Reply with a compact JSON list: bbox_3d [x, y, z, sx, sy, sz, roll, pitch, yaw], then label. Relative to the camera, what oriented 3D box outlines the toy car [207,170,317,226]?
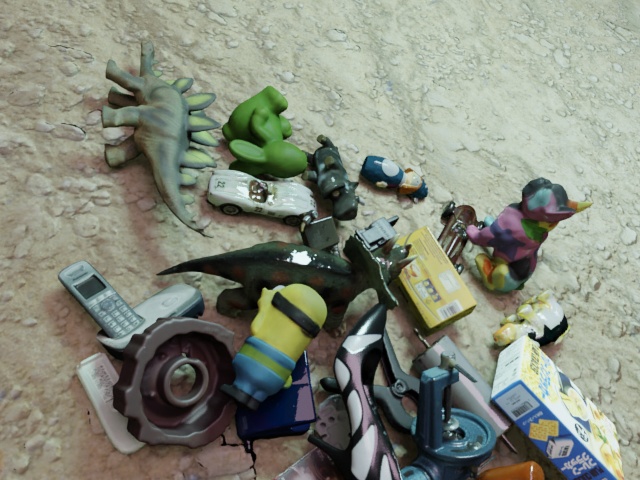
[{"bbox_3d":[-0.102,-0.077,0.973,0.202,0.056,0.073,9,55,-15],"label":"toy car"}]

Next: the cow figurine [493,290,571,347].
[{"bbox_3d":[0.393,0.169,0.997,0.167,0.068,0.098,-28,77,-32],"label":"cow figurine"}]

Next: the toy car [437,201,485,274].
[{"bbox_3d":[0.266,-0.002,1.070,0.089,0.053,0.202,38,51,2],"label":"toy car"}]

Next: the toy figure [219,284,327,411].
[{"bbox_3d":[-0.057,0.143,0.726,0.089,0.082,0.180,19,66,26],"label":"toy figure"}]

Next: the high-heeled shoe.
[{"bbox_3d":[0.084,0.208,0.718,0.145,0.086,0.249,19,68,22],"label":"high-heeled shoe"}]

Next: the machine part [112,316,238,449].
[{"bbox_3d":[-0.184,0.185,0.713,0.179,0.056,0.179,1,89,-41],"label":"machine part"}]

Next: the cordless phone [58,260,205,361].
[{"bbox_3d":[-0.276,0.083,0.785,0.184,0.088,0.146,42,53,15],"label":"cordless phone"}]

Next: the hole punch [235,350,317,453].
[{"bbox_3d":[-0.066,0.221,0.771,0.116,0.092,0.142,-1,62,-17],"label":"hole punch"}]

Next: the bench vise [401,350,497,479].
[{"bbox_3d":[0.159,0.274,0.751,0.224,0.129,0.240,-8,106,-26],"label":"bench vise"}]

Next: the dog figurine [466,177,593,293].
[{"bbox_3d":[0.391,-0.008,0.990,0.108,0.219,0.191,-16,85,-38],"label":"dog figurine"}]

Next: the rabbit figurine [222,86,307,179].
[{"bbox_3d":[-0.099,-0.181,0.998,0.159,0.121,0.170,-26,63,-22],"label":"rabbit figurine"}]

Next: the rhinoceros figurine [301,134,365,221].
[{"bbox_3d":[0.022,-0.115,1.027,0.112,0.073,0.190,37,25,-44],"label":"rhinoceros figurine"}]

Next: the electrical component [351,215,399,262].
[{"bbox_3d":[0.107,-0.002,0.995,0.119,0.074,0.048,-21,67,-34],"label":"electrical component"}]

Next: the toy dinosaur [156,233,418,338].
[{"bbox_3d":[-0.037,0.053,0.827,0.405,0.192,0.131,6,54,-19],"label":"toy dinosaur"}]

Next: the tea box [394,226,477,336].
[{"bbox_3d":[0.191,0.072,0.959,0.098,0.068,0.170,-25,67,-4],"label":"tea box"}]

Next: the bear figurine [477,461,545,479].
[{"bbox_3d":[0.257,0.420,0.737,0.120,0.132,0.196,48,42,-21],"label":"bear figurine"}]

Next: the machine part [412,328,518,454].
[{"bbox_3d":[0.232,0.243,0.876,0.079,0.079,0.243,-29,71,-34],"label":"machine part"}]

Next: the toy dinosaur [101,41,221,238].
[{"bbox_3d":[-0.275,-0.191,0.937,0.199,0.105,0.471,-4,58,-15],"label":"toy dinosaur"}]

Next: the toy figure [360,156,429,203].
[{"bbox_3d":[0.160,-0.126,1.110,0.154,0.058,0.064,20,92,-9],"label":"toy figure"}]

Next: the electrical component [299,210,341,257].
[{"bbox_3d":[-0.002,-0.004,0.952,0.078,0.045,0.102,-14,95,-23],"label":"electrical component"}]
